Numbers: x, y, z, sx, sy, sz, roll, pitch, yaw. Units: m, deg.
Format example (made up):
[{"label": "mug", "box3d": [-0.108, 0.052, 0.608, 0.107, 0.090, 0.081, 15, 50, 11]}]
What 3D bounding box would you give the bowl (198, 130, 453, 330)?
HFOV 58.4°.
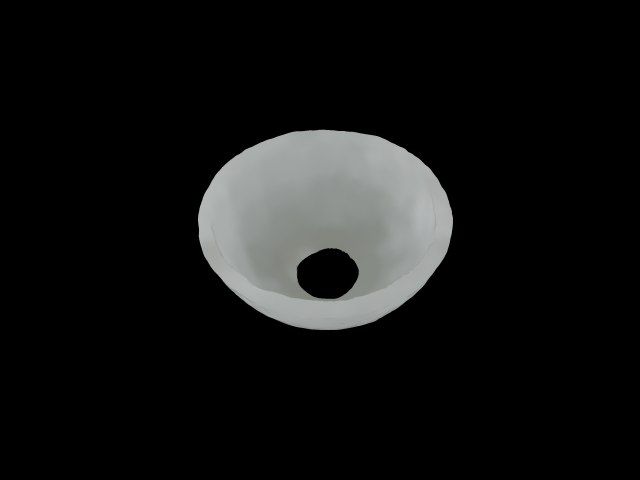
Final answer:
[{"label": "bowl", "box3d": [0.004, 0.001, 0.400, 0.167, 0.075, 0.167, 0, 49, 0]}]
